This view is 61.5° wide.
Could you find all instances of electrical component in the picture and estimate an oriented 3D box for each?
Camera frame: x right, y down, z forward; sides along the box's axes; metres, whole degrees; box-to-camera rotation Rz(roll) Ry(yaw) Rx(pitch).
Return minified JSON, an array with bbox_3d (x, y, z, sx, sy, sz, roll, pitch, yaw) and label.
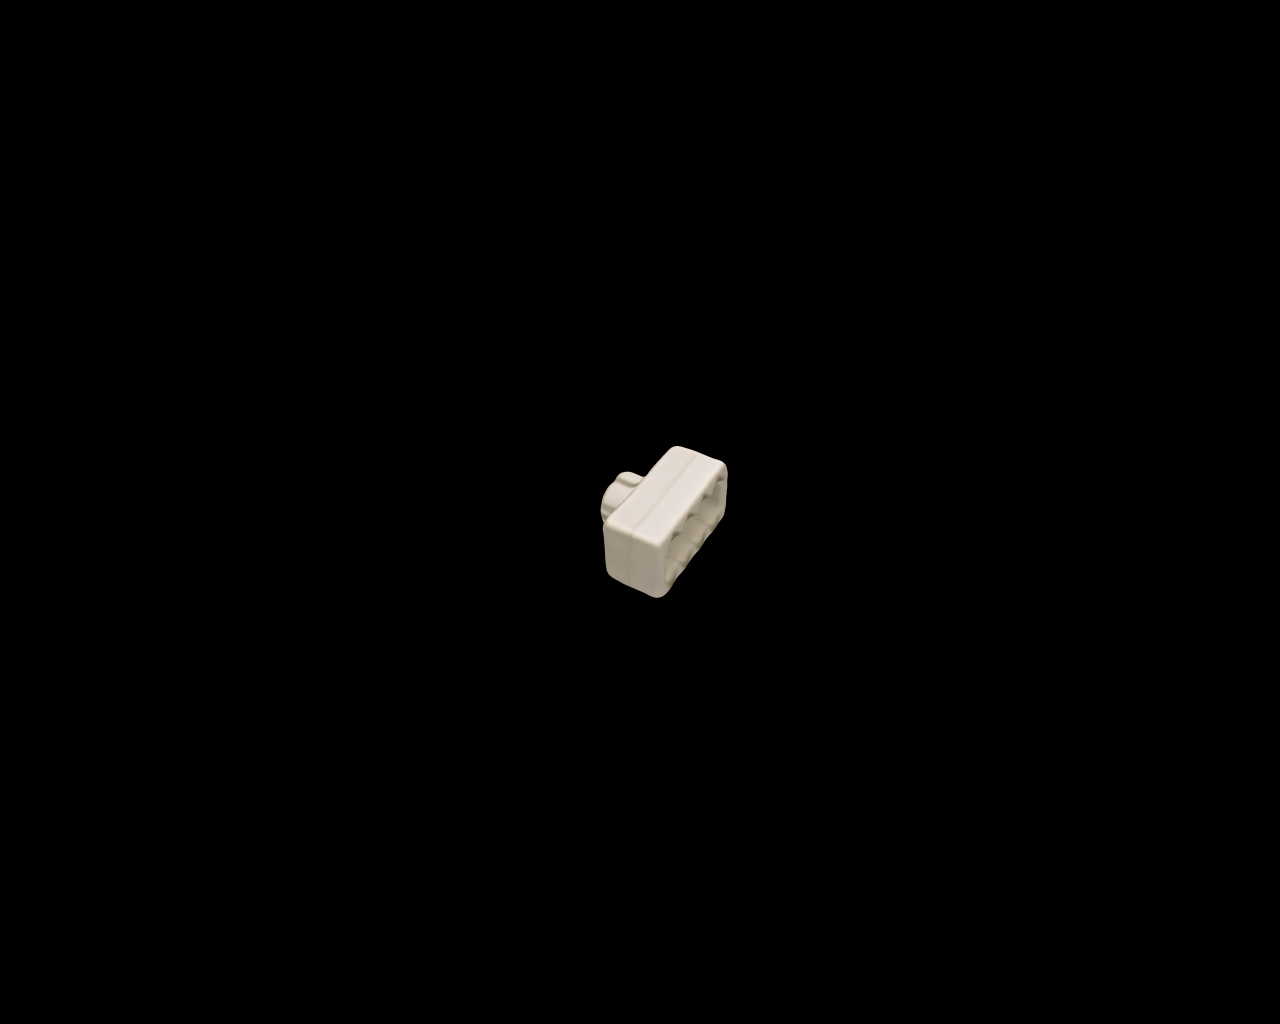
[{"bbox_3d":[0.001,-0.003,0.650,0.076,0.047,0.083,24,50,22],"label":"electrical component"}]
